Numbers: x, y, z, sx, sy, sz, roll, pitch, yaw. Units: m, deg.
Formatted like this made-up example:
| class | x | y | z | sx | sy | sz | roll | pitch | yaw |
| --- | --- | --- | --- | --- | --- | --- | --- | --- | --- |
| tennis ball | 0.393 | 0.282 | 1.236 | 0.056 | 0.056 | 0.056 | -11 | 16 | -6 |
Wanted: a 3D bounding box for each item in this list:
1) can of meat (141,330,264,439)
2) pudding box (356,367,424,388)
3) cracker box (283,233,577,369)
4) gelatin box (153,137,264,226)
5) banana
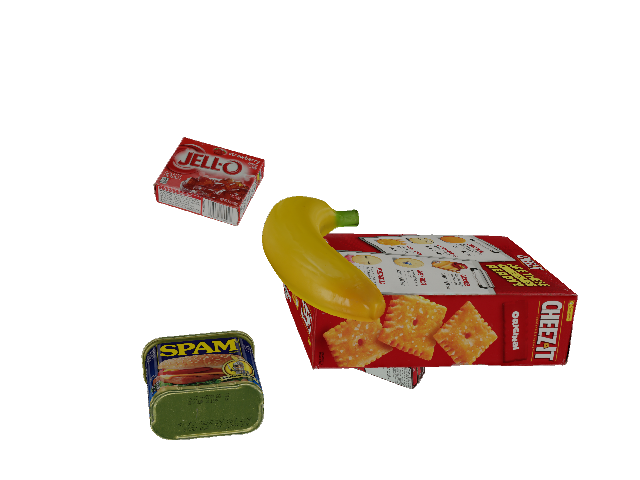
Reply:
| class | x | y | z | sx | sy | sz | roll | pitch | yaw |
| --- | --- | --- | --- | --- | --- | --- | --- | --- | --- |
| can of meat | -0.102 | 0.126 | 0.929 | 0.102 | 0.057 | 0.084 | -4 | 27 | -10 |
| pudding box | 0.066 | 0.117 | 1.250 | 0.114 | 0.090 | 0.039 | 16 | 46 | 24 |
| cracker box | 0.084 | 0.049 | 0.909 | 0.213 | 0.072 | 0.164 | 1 | 17 | -11 |
| gelatin box | -0.109 | -0.060 | 1.048 | 0.089 | 0.073 | 0.030 | 17 | -41 | 9 |
| banana | -0.002 | 0.003 | 0.674 | 0.069 | 0.037 | 0.198 | -2 | 19 | -2 |
